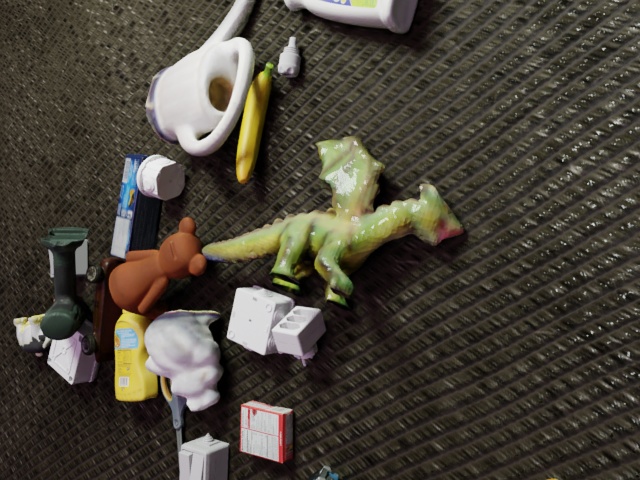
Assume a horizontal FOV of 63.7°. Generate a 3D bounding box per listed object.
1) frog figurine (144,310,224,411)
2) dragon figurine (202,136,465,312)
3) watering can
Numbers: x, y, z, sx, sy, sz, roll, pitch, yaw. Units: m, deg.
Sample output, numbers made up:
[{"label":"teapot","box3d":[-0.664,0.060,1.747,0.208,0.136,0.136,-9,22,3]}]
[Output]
[{"label":"frog figurine","box3d":[-0.228,0.202,0.859,0.137,0.121,0.162,-11,67,14]},{"label":"dragon figurine","box3d":[0.002,-0.038,0.756,0.412,0.120,0.245,15,77,32]},{"label":"watering can","box3d":[-0.193,-0.297,0.901,0.223,0.103,0.353,-8,66,37]}]
